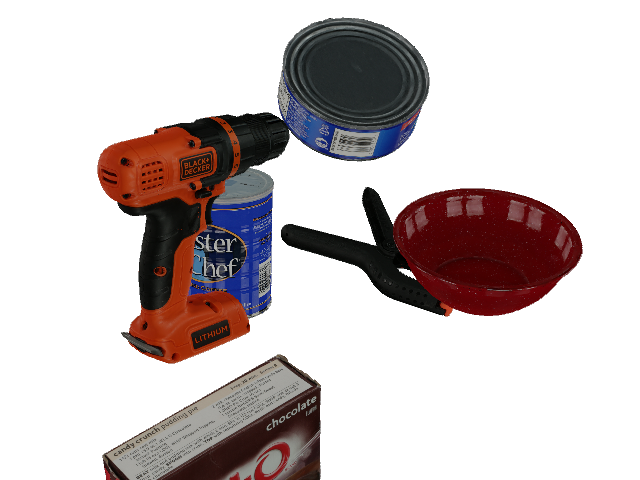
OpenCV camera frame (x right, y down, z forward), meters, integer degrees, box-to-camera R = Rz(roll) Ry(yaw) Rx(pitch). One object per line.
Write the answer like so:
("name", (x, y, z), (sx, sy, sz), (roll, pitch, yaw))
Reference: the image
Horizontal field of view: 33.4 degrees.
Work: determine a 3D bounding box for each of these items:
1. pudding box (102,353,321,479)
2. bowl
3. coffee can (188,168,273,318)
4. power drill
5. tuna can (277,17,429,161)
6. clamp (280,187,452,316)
("pudding box", (-0.051, 0.122, 0.545), (0.113, 0.090, 0.039), (-29, 46, -33))
("bowl", (0.142, 0.017, 0.928), (0.162, 0.055, 0.162), (1, 33, -1))
("coffee can", (-0.102, 0.002, 1.146), (0.103, 0.140, 0.103), (1, 23, -1))
("power drill", (-0.096, -0.007, 0.869), (0.057, 0.188, 0.184), (18, 26, 41))
("tuna can", (0.018, -0.088, 0.624), (0.086, 0.086, 0.034), (0, -34, -11))
("clamp", (0.066, 0.019, 1.237), (0.164, 0.036, 0.210), (-20, 50, -38))
